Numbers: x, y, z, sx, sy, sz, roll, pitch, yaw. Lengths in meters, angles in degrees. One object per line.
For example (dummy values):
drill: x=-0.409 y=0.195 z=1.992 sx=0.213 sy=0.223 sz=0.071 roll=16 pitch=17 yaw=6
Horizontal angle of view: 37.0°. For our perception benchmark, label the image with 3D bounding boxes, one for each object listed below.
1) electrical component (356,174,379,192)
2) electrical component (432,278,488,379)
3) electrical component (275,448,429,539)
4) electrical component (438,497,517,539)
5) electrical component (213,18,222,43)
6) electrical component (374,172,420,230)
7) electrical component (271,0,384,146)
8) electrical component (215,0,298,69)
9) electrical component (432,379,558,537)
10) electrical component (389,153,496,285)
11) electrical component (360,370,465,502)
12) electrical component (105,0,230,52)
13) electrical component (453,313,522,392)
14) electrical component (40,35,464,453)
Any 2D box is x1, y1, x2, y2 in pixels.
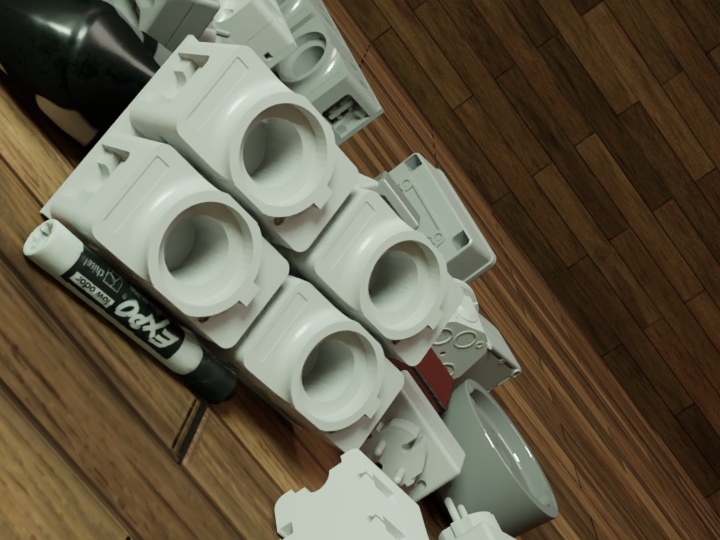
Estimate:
electrical component: x=-0.041 y=-0.035 z=0.598 sx=0.066 sy=0.047 sz=0.077 roll=26 pitch=22 yaw=27
electrical component: x=0.059 y=0.048 z=0.855 sx=0.080 sy=0.080 sz=0.051 roll=43 pitch=21 yaw=-43
electrical component: x=0.003 y=0.133 z=0.463 sx=0.055 sy=0.050 sz=0.089 roll=47 pitch=14 yaw=-31
electrical component: x=0.070 y=0.169 z=0.635 sx=0.083 sy=0.047 sz=0.075 roll=40 pitch=19 yaw=-51
electrical component: x=-0.136 y=-0.163 z=0.715 sx=0.061 sy=0.062 sz=0.096 roll=46 pitch=15 yaw=-38
electrical component: x=0.001 y=-0.036 z=0.849 sx=0.047 sy=0.083 sz=0.075 roll=53 pitch=12 yaw=-9
electrical component: x=-0.067 y=-0.173 z=0.911 sx=0.060 sy=0.105 sz=0.186 roll=43 pitch=16 yaw=-45
electrical component: x=-0.117 y=-0.202 z=0.831 sx=0.062 sy=0.089 sz=0.150 roll=44 pitch=16 yaw=-41
electrical component: x=0.078 y=0.135 z=0.727 sx=0.108 sy=0.060 sz=0.108 roll=51 pitch=12 yaw=-16
electrical component: x=0.040 y=-0.022 z=0.904 sx=0.056 sy=0.109 sz=0.108 roll=33 pitch=24 yaw=-54
electrical component: x=0.021 y=0.104 z=0.625 sx=0.065 sy=0.047 sz=0.077 roll=55 pitch=12 yaw=1
electrical component: x=-0.113 y=-0.143 z=0.648 sx=0.076 sy=0.083 sz=0.047 roll=5 pitch=47 yaw=-47
electrical component: x=0.090 y=0.070 z=0.951 sx=0.096 sy=0.062 sz=0.061 roll=38 pitch=21 yaw=-55
electrical component: x=-0.039 y=-0.006 z=0.510 sx=0.060 sy=0.105 sz=0.186 roll=19 pitch=-22 yaw=52
